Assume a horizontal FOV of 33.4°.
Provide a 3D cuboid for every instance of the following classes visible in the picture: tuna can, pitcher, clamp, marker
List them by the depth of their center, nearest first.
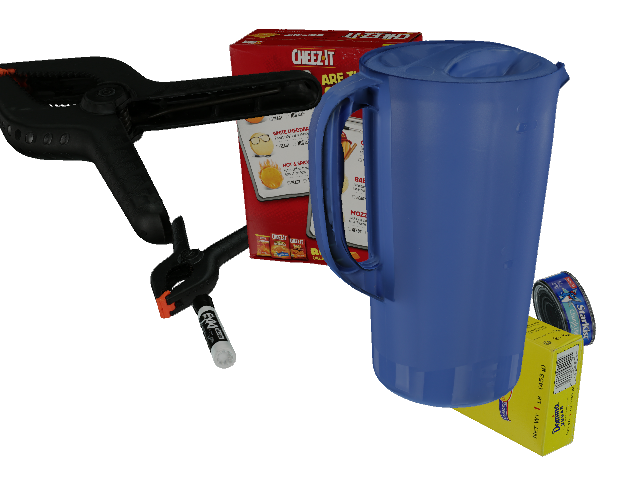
[{"bbox_3d":[-0.114,-0.077,0.642,0.210,0.036,0.164,22,45,31],"label":"clamp"},{"bbox_3d":[0.081,-0.011,0.734,0.149,0.243,0.144,7,22,18],"label":"pitcher"},{"bbox_3d":[-0.093,0.075,0.918,0.020,0.020,0.121,0,19,-16],"label":"marker"},{"bbox_3d":[0.266,0.079,1.170,0.033,0.086,0.086,-17,3,-9],"label":"tuna can"},{"bbox_3d":[-0.138,0.025,1.246,0.120,0.039,0.171,-6,38,18],"label":"clamp"}]

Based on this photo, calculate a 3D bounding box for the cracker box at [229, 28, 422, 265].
[{"bbox_3d":[0.012,-0.083,0.984,0.164,0.214,0.072,5,26,18],"label":"cracker box"}]

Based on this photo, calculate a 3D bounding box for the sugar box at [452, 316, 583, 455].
[{"bbox_3d":[0.128,0.095,0.869,0.048,0.093,0.176,-14,24,-40],"label":"sugar box"}]
